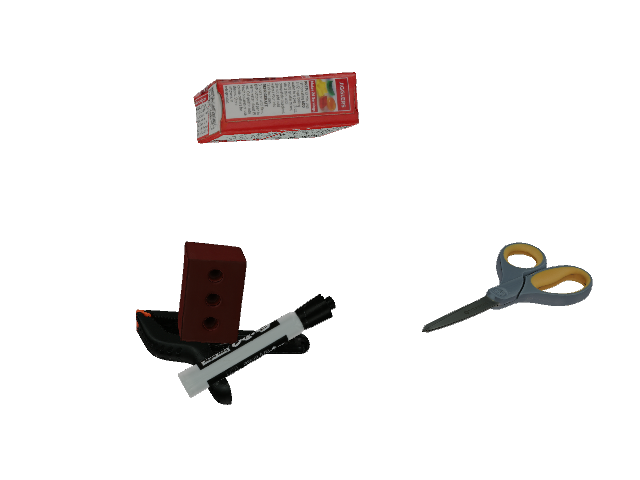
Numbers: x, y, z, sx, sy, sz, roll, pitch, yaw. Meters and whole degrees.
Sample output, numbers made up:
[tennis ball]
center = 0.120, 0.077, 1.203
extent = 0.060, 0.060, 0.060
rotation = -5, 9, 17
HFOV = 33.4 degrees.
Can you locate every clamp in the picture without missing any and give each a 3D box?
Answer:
[clamp]
center = -0.139, 0.126, 1.247
extent = 0.210, 0.036, 0.164
rotation = 14, 24, 23

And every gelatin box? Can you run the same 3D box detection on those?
[gelatin box]
center = -0.026, -0.071, 0.574
extent = 0.073, 0.030, 0.089
rotation = -5, 3, -13

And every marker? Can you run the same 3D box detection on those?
[marker]
center = -0.043, 0.072, 0.749
extent = 0.121, 0.020, 0.020
rotation = -29, 5, -10

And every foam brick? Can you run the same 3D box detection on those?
[foam brick]
center = -0.098, 0.046, 0.952
extent = 0.053, 0.078, 0.051
rotation = 4, 14, -11

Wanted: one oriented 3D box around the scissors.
[scissors]
center = 0.151, 0.039, 0.941
extent = 0.201, 0.016, 0.096
rotation = -7, 35, -28
